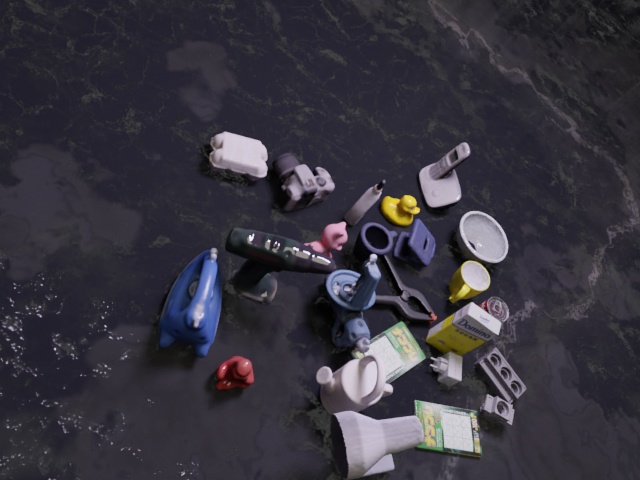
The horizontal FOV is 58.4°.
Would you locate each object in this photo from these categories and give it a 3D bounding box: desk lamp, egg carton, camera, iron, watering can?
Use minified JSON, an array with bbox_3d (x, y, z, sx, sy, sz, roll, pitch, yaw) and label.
[{"bbox_3d":[0.096,0.403,1.135,0.204,0.213,0.118,0,61,-27],"label":"desk lamp"},{"bbox_3d":[-0.204,-0.209,1.439,0.151,0.069,0.107,11,57,-22],"label":"egg carton"},{"bbox_3d":[-0.050,-0.163,1.471,0.143,0.100,0.136,-19,72,-35],"label":"camera"},{"bbox_3d":[-0.246,0.101,1.185,0.119,0.141,0.258,19,55,-16],"label":"iron"},{"bbox_3d":[0.075,0.303,1.197,0.173,0.193,0.101,-7,65,-30],"label":"watering can"}]

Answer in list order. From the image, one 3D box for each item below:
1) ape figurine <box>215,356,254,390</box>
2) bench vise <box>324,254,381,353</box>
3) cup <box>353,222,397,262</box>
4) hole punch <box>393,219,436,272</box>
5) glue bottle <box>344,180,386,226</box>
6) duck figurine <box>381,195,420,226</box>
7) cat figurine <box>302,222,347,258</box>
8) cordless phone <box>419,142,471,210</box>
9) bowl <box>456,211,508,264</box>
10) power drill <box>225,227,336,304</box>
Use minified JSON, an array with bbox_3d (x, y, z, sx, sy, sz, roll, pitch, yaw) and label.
[{"bbox_3d":[-0.165,0.266,1.159,0.078,0.092,0.076,35,52,-4],"label":"ape figurine"},{"bbox_3d":[0.095,0.138,1.291,0.122,0.219,0.207,-19,72,-34],"label":"bench vise"},{"bbox_3d":[0.135,0.012,1.467,0.118,0.094,0.091,-16,70,-34],"label":"cup"},{"bbox_3d":[0.266,0.012,1.538,0.101,0.091,0.109,30,52,-8],"label":"hole punch"},{"bbox_3d":[0.126,-0.105,1.483,0.037,0.173,0.078,43,52,2],"label":"glue bottle"},{"bbox_3d":[0.227,-0.093,1.584,0.104,0.086,0.077,33,52,-6],"label":"duck figurine"},{"bbox_3d":[0.013,0.005,1.393,0.128,0.117,0.067,-21,72,-35],"label":"cat figurine"},{"bbox_3d":[0.374,-0.183,1.652,0.094,0.184,0.147,2,61,-26],"label":"cordless phone"},{"bbox_3d":[0.453,0.005,1.650,0.168,0.074,0.167,13,57,-20],"label":"bowl"},{"bbox_3d":[-0.105,0.057,1.242,0.230,0.208,0.075,22,54,-14],"label":"power drill"}]
